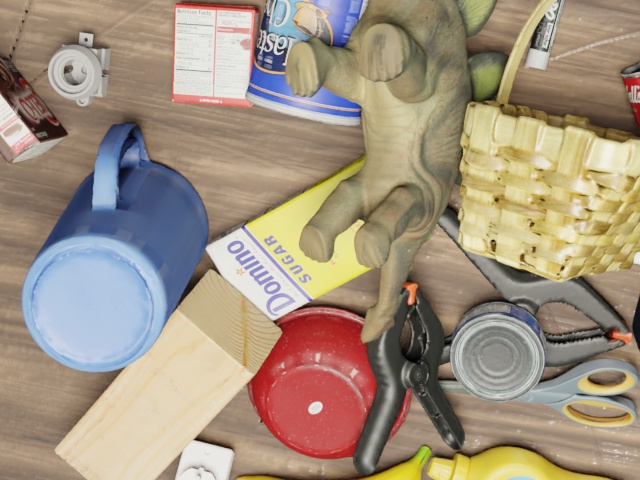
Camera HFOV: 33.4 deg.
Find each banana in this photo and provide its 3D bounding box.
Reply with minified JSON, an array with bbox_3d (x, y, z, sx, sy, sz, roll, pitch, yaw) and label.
[{"bbox_3d":[0.012,0.241,1.020,0.198,0.069,0.037,-9,110,7],"label":"banana"}]

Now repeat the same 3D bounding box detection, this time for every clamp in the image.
[{"bbox_3d":[0.176,0.073,0.981,0.210,0.036,0.165,18,108,2],"label":"clamp"},{"bbox_3d":[0.070,0.125,0.949,0.039,0.120,0.171,0,104,51],"label":"clamp"}]

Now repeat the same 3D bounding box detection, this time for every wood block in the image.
[{"bbox_3d":[-0.139,0.138,0.975,0.090,0.090,0.206,41,116,-3],"label":"wood block"}]

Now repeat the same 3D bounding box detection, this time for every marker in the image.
[{"bbox_3d":[0.202,-0.208,0.923,0.020,0.020,0.121,14,104,2],"label":"marker"}]

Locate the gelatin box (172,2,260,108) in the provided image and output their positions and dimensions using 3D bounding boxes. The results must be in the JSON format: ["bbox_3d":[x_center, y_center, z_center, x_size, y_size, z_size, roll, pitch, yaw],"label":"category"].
[{"bbox_3d":[-0.093,-0.166,0.955,0.073,0.030,0.089,5,104,5],"label":"gelatin box"}]

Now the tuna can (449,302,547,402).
[{"bbox_3d":[0.159,0.101,0.952,0.086,0.033,0.086,3,105,12],"label":"tuna can"}]

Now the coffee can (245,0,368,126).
[{"bbox_3d":[0.000,-0.178,0.906,0.103,0.102,0.140,14,103,2],"label":"coffee can"}]

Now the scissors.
[{"bbox_3d":[0.202,0.129,0.979,0.201,0.016,0.096,15,132,-5],"label":"scissors"}]

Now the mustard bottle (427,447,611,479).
[{"bbox_3d":[0.193,0.246,1.007,0.191,0.058,0.096,20,118,0],"label":"mustard bottle"}]

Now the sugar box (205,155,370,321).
[{"bbox_3d":[-0.006,0.001,0.977,0.176,0.048,0.093,-30,98,10],"label":"sugar box"}]

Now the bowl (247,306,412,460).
[{"bbox_3d":[0.002,0.145,0.991,0.162,0.055,0.162,4,111,11],"label":"bowl"}]

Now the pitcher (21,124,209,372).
[{"bbox_3d":[-0.170,0.008,0.892,0.145,0.243,0.149,-44,102,9],"label":"pitcher"}]

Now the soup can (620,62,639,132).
[{"bbox_3d":[0.306,-0.106,0.912,0.068,0.068,0.102,-20,101,9],"label":"soup can"}]

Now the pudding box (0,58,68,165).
[{"bbox_3d":[-0.274,-0.115,0.940,0.039,0.113,0.090,-38,98,7],"label":"pudding box"}]
